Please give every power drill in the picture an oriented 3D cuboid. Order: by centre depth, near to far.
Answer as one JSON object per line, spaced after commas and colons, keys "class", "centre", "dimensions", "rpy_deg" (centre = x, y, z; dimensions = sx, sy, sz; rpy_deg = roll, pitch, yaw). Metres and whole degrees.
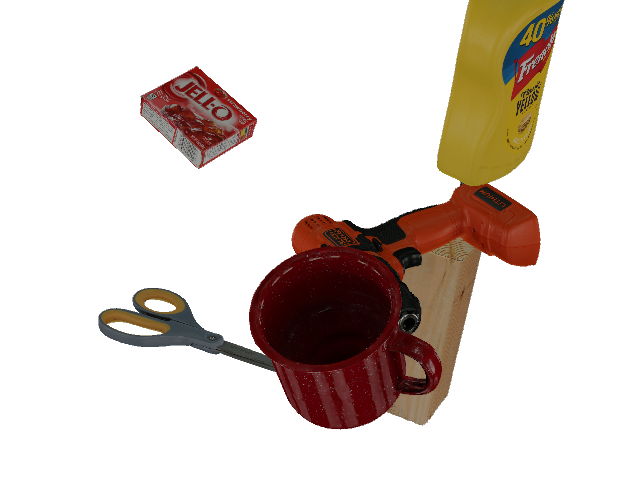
{"class": "power drill", "centre": [0.089, 0.010, 0.905], "dimensions": [0.187, 0.057, 0.185], "rpy_deg": [-15, 30, -21]}

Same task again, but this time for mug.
{"class": "mug", "centre": [0.020, 0.067, 0.662], "dimensions": [0.117, 0.093, 0.081], "rpy_deg": [12, -35, 23]}

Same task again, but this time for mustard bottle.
{"class": "mustard bottle", "centre": [0.131, -0.136, 0.744], "dimensions": [0.058, 0.192, 0.096], "rpy_deg": [31, 47, 26]}

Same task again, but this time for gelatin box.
{"class": "gelatin box", "centre": [-0.118, -0.120, 1.028], "dimensions": [0.073, 0.089, 0.030], "rpy_deg": [-35, -20, -34]}

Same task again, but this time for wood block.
{"class": "wood block", "centre": [0.112, 0.090, 1.211], "dimensions": [0.090, 0.206, 0.090], "rpy_deg": [18, 24, 20]}

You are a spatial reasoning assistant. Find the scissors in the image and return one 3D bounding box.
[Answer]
{"class": "scissors", "centre": [-0.103, 0.083, 0.988], "dimensions": [0.202, 0.016, 0.096], "rpy_deg": [10, 29, 4]}
